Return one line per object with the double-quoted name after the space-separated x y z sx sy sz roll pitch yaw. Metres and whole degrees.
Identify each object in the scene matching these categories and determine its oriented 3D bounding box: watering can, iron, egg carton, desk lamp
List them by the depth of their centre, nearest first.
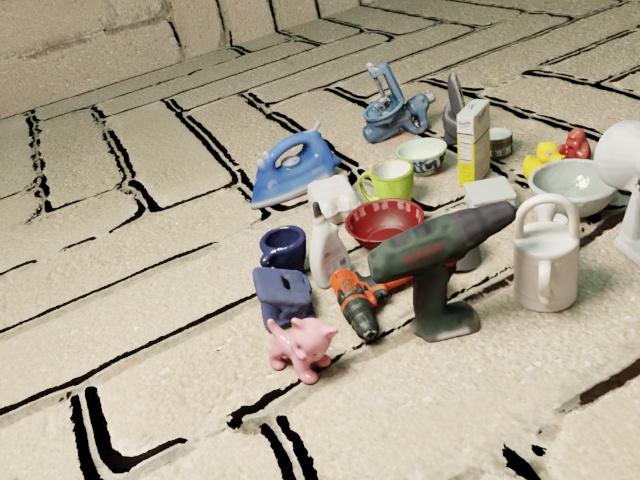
0.357 0.007 0.913 0.101 0.194 0.172 -11 33 3 "watering can"
0.557 -0.078 0.954 0.118 0.214 0.203 -15 33 -3 "desk lamp"
0.029 -0.090 1.293 0.107 0.069 0.150 -16 33 -5 "egg carton"
-0.078 -0.189 1.414 0.259 0.142 0.118 -30 36 -25 "iron"

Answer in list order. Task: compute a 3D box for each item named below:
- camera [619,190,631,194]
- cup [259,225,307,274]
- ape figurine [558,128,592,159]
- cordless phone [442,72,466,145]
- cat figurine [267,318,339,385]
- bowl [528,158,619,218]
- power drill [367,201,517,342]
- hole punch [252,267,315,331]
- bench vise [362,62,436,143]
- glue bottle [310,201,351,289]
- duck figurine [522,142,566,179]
0.658 -0.135 1.111 0.143 0.101 0.137 -2 34 16 "camera"
-0.070 0.040 1.105 0.091 0.095 0.118 9 38 30 "cup"
0.560 -0.202 1.256 0.076 0.092 0.077 -16 33 -4 "ape figurine"
0.358 -0.350 1.467 0.094 0.185 0.147 -3 34 16 "cordless phone"
-0.030 0.156 0.891 0.127 0.118 0.067 13 41 35 "cat figurine"
0.496 -0.091 1.125 0.167 0.075 0.167 -9 33 6 "bowl"
0.193 0.052 0.888 0.229 0.209 0.075 -13 33 -1 "power drill"
-0.065 0.092 1.026 0.101 0.091 0.108 -16 33 -5 "hole punch"
0.200 -0.388 1.548 0.208 0.220 0.121 -26 35 -20 "bench vise"
0.010 0.004 1.059 0.078 0.173 0.037 -30 36 -25 "glue bottle"
0.488 -0.172 1.242 0.078 0.086 0.104 -29 36 -23 "duck figurine"
